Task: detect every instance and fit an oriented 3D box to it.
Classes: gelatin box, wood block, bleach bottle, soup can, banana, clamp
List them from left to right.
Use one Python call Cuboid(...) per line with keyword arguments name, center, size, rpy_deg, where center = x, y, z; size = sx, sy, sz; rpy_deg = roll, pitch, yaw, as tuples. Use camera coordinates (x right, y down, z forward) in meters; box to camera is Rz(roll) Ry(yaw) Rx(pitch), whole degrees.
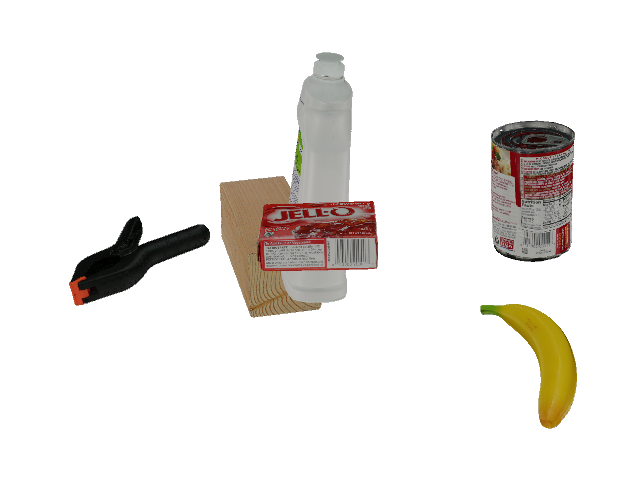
Cuboid(name="clamp", center=(-0.204, 0.019, 1.183), size=(0.120, 0.039, 0.171), rpy_deg=(-4, 28, 30))
Cuboid(name="wood block", center=(-0.065, 0.003, 1.348), size=(0.090, 0.090, 0.206), rpy_deg=(-6, 28, -13))
Cuboid(name="gelatin box", center=(-0.002, -0.005, 0.811), size=(0.089, 0.030, 0.073), rpy_deg=(-1, 22, 2))
Cuboid(name="bleach bottle", center=(0.001, -0.067, 1.108), size=(0.068, 0.251, 0.102), rpy_deg=(0, 28, -11))
Cuboid(name="soup can", center=(0.178, -0.041, 0.897), size=(0.068, 0.102, 0.068), rpy_deg=(-4, 25, 2))
Cuboid(name="banana", center=(0.235, 0.124, 1.137), size=(0.069, 0.037, 0.198), rpy_deg=(-25, 34, 3))
